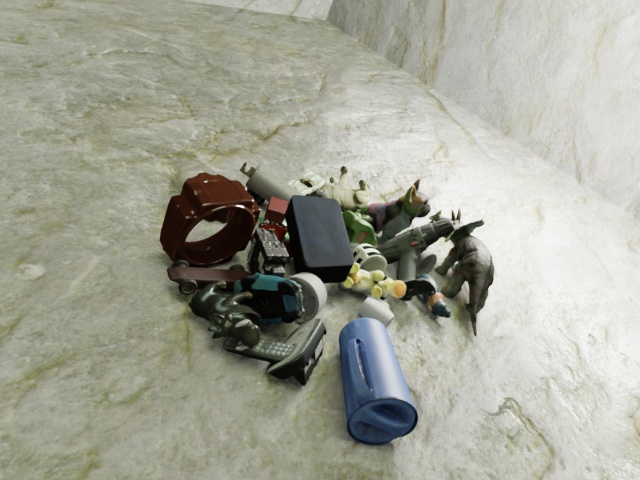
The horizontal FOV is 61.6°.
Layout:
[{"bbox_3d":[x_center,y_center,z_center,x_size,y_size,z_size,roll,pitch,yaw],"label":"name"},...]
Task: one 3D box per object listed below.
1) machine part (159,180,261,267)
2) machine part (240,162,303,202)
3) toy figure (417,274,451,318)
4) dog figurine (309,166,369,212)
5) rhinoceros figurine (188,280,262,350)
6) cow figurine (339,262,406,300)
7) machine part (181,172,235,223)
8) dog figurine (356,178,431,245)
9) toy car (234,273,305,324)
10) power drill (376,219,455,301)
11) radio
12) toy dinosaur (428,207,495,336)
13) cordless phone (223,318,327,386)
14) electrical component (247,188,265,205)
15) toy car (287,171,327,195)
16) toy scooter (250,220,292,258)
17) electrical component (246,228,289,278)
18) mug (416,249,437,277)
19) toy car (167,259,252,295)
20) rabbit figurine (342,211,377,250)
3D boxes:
[{"bbox_3d":[-0.248,-0.032,1.221,0.201,0.201,0.087,-9,47,-41],"label":"machine part"},{"bbox_3d":[-0.124,-0.137,1.533,0.243,0.079,0.079,34,32,-7],"label":"machine part"},{"bbox_3d":[0.301,0.154,1.425,0.064,0.058,0.155,26,26,-29],"label":"toy figure"},{"bbox_3d":[0.053,-0.107,1.636,0.172,0.121,0.190,36,55,3],"label":"dog figurine"},{"bbox_3d":[-0.186,0.149,1.080,0.191,0.073,0.112,25,28,35],"label":"rhinoceros figurine"},{"bbox_3d":[0.129,0.113,1.362,0.167,0.068,0.098,18,-12,-6],"label":"cow figurine"},{"bbox_3d":[-0.286,-0.119,1.458,0.179,0.056,0.179,15,34,-10],"label":"machine part"},{"bbox_3d":[0.217,-0.092,1.581,0.192,0.219,0.108,33,31,13],"label":"dog figurine"},{"bbox_3d":[-0.097,0.119,1.152,0.162,0.109,0.103,-4,12,25],"label":"toy car"},{"bbox_3d":[0.260,0.050,1.437,0.085,0.232,0.207,46,34,-45],"label":"power drill"},{"bbox_3d":[-0.003,-0.004,1.319,0.131,0.073,0.230,1,52,-19],"label":"radio"},{"bbox_3d":[0.423,0.066,1.506,0.131,0.192,0.405,9,34,-18],"label":"toy dinosaur"},{"bbox_3d":[-0.092,0.210,1.099,0.184,0.088,0.146,11,30,17],"label":"cordless phone"},{"bbox_3d":[-0.189,-0.135,1.572,0.063,0.021,0.094,15,34,-11],"label":"electrical component"},{"bbox_3d":[-0.046,-0.167,1.675,0.074,0.056,0.202,33,34,15],"label":"toy car"},{"bbox_3d":[-0.090,-0.008,1.390,0.184,0.075,0.135,14,47,-17],"label":"toy scooter"},{"bbox_3d":[-0.123,0.055,1.255,0.058,0.114,0.134,0,39,-25],"label":"electrical component"},{"bbox_3d":[0.280,0.045,1.555,0.109,0.080,0.107,-1,34,-46],"label":"mug"},{"bbox_3d":[-0.239,0.089,1.190,0.202,0.053,0.089,5,32,-33],"label":"toy car"},{"bbox_3d":[0.076,-0.043,1.522,0.159,0.121,0.170,0,25,-39],"label":"rabbit figurine"}]
